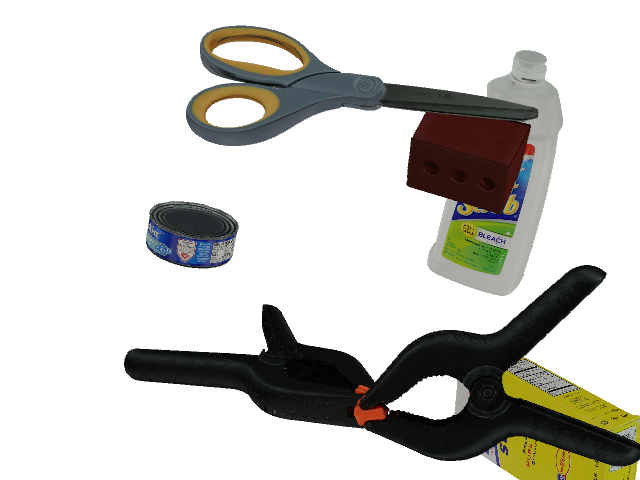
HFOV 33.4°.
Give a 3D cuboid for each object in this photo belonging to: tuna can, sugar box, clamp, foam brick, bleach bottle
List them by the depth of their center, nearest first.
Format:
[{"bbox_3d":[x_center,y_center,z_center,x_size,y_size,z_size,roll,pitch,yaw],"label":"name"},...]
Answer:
[{"bbox_3d":[0.109,0.097,0.644,0.171,0.120,0.039,-21,-8,10],"label":"clamp"},{"bbox_3d":[0.111,-0.063,0.804,0.078,0.053,0.051,17,49,15],"label":"foam brick"},{"bbox_3d":[-0.030,0.100,0.857,0.210,0.036,0.164,13,22,35],"label":"clamp"},{"bbox_3d":[0.185,0.159,0.901,0.048,0.093,0.176,-11,22,-34],"label":"sugar box"},{"bbox_3d":[-0.123,-0.006,1.021,0.086,0.034,0.086,11,22,-5],"label":"tuna can"},{"bbox_3d":[0.174,-0.069,1.045,0.103,0.251,0.068,21,38,20],"label":"bleach bottle"}]

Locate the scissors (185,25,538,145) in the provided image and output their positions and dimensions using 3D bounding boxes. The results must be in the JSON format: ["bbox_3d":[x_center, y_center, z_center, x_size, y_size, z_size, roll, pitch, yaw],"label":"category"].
[{"bbox_3d":[0.011,-0.073,0.602,0.202,0.096,0.016,22,-31,20],"label":"scissors"}]
